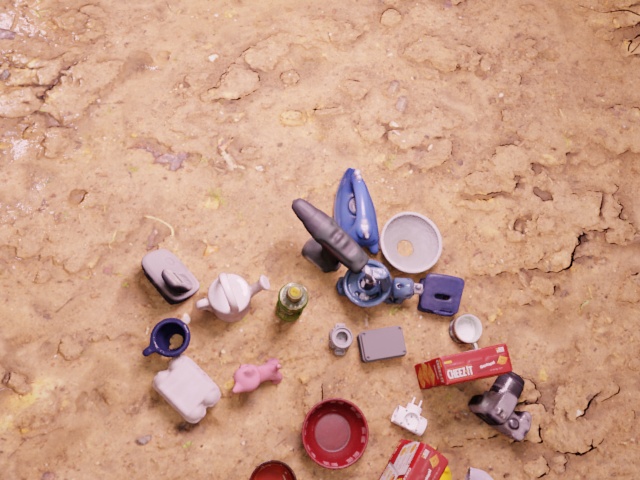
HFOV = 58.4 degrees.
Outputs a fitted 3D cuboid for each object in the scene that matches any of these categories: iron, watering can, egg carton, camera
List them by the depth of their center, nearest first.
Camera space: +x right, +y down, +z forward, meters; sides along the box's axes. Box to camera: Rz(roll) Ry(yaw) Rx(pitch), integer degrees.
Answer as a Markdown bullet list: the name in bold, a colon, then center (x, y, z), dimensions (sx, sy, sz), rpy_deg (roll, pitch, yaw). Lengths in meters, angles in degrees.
- **egg carton**: center (-0.313, 0.350, 1.352), dimensions (0.150, 0.069, 0.107), rpy_deg (41, 73, 6)
- **watering can**: center (-0.209, 0.127, 1.366), dimensions (0.173, 0.194, 0.101), rpy_deg (-39, 82, -16)
- **camera**: center (0.468, 0.404, 1.422), dimensions (0.143, 0.100, 0.137), rpy_deg (36, 73, 4)
- **iron**: center (0.098, -0.095, 1.498), dimensions (0.119, 0.141, 0.258), rpy_deg (-4, 74, -8)

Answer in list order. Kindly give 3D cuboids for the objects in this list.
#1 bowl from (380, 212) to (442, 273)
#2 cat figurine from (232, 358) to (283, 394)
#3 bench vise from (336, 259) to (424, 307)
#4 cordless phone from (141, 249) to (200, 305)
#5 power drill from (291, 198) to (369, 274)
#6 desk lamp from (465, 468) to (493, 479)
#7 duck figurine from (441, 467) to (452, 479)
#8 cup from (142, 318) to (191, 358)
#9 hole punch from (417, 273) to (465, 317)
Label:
- **bowl**: center (0.234, 0.015, 1.519), dimensions (0.167, 0.074, 0.167), rpy_deg (2, 74, -7)
- **cat figurine**: center (-0.150, 0.320, 1.357), dimensions (0.128, 0.117, 0.067), rpy_deg (-16, 76, -11)
- **bench vise**: center (0.154, 0.095, 1.409), dimensions (0.207, 0.219, 0.121), rpy_deg (-11, 75, -10)
- **cordless phone**: center (-0.364, 0.076, 1.365), dimensions (0.147, 0.185, 0.094), rpy_deg (44, 74, 6)
- **power drill**: center (0.013, 0.005, 1.423), dimensions (0.229, 0.208, 0.076), rpy_deg (38, 73, 5)
- **desk lamp**: center (0.394, 0.595, 1.297), dimensions (0.203, 0.213, 0.118), rpy_deg (17, 72, -2)
- **duck figurine**: center (0.283, 0.586, 1.353), dimensions (0.077, 0.086, 0.105), rpy_deg (26, 72, 1)
- **cup**: center (-0.362, 0.245, 1.363), dimensions (0.118, 0.095, 0.091), rpy_deg (-32, 80, -15)
- **hole punch**: center (0.314, 0.144, 1.483), dimensions (0.108, 0.091, 0.101), rpy_deg (9, 73, -4)
